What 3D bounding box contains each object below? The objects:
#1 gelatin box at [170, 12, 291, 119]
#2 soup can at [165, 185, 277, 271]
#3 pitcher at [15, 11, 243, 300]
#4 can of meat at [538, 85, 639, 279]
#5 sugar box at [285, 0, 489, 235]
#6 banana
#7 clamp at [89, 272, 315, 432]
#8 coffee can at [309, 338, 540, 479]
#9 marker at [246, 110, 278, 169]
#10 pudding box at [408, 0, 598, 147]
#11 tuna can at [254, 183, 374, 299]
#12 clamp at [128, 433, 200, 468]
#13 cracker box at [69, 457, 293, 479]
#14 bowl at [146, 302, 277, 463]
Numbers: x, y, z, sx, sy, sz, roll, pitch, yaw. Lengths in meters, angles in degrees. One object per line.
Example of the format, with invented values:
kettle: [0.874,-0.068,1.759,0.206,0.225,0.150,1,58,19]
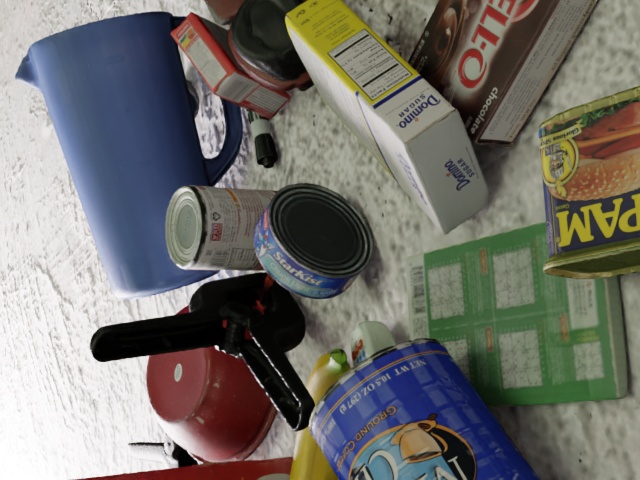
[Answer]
gelatin box: [-0.073,-0.143,0.883,0.030,0.089,0.073,-44,64,17]
soup can: [-0.065,-0.009,0.864,0.069,0.102,0.068,-4,85,57]
pitcher: [-0.155,-0.078,0.957,0.149,0.144,0.243,-11,97,43]
can of meat: [0.164,-0.030,0.554,0.102,0.057,0.084,-15,72,47]
sugar box: [0.043,-0.090,0.717,0.048,0.093,0.176,-36,47,-5]
banana: [-0.005,0.166,0.802,0.037,0.069,0.198,11,101,13]
clamp: [-0.074,0.068,0.815,0.210,0.164,0.036,-73,0,-70]
coffee can: [0.070,0.144,0.636,0.140,0.102,0.103,56,133,33]
marker: [-0.056,-0.117,0.931,0.020,0.020,0.121,-40,56,48]
pudding box: [0.110,-0.128,0.662,0.090,0.039,0.114,56,133,41]
tuna can: [-0.005,0.001,0.788,0.034,0.086,0.086,-54,46,43]
clamp: [-0.129,0.181,1.008,0.172,0.039,0.120,24,113,48]
cracker box: [-0.105,0.256,0.809,0.072,0.213,0.164,-24,69,52]
bowl: [-0.103,0.116,0.929,0.162,0.055,0.162,-14,71,44]
